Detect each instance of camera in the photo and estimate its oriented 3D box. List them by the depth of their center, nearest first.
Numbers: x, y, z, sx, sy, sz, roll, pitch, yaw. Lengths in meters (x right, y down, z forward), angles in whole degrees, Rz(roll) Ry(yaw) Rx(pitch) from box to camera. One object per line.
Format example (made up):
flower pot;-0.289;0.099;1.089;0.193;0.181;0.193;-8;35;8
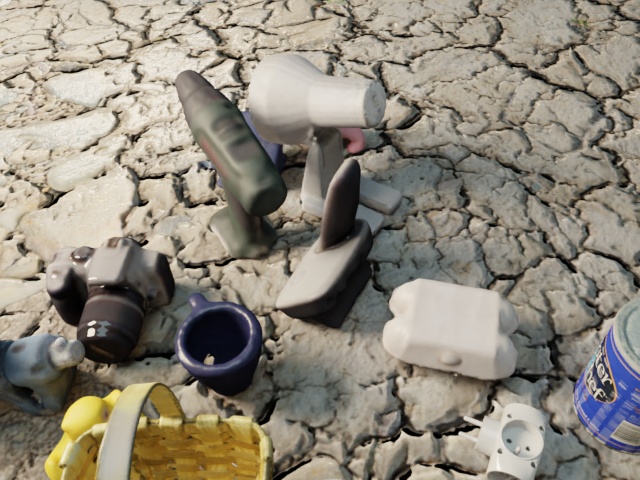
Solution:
camera;-0.261;0.070;0.685;0.143;0.101;0.136;-1;48;2

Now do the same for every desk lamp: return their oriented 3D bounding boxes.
desk lamp;0.013;-0.139;0.788;0.202;0.214;0.118;24;53;22

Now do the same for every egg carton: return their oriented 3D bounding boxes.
egg carton;0.150;0.104;0.660;0.150;0.069;0.107;9;49;10

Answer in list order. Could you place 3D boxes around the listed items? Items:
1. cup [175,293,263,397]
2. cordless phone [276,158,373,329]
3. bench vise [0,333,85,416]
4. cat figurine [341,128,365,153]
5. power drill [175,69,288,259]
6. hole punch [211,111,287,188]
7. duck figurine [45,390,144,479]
cup;-0.112;0.122;0.637;0.092;0.095;0.117;-26;52;-20
cordless phone;0.006;0.002;0.679;0.094;0.185;0.148;17;51;17
bench vise;-0.358;0.096;0.586;0.207;0.220;0.121;-15;49;-11
cat figurine;0.008;-0.195;0.904;0.128;0.118;0.067;-10;48;-7
power drill;-0.116;-0.085;0.748;0.076;0.209;0.229;-27;52;-20
hole punch;-0.105;-0.133;0.870;0.108;0.091;0.101;6;48;8
duck figurine;-0.233;0.196;0.581;0.105;0.086;0.077;-37;56;-27
